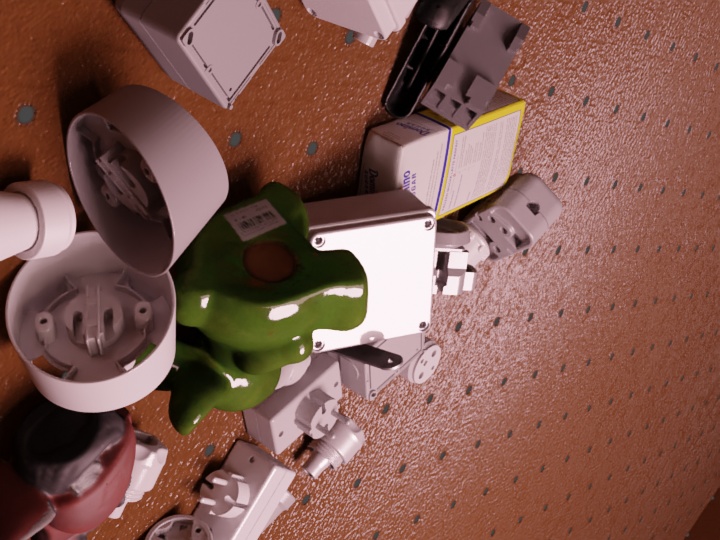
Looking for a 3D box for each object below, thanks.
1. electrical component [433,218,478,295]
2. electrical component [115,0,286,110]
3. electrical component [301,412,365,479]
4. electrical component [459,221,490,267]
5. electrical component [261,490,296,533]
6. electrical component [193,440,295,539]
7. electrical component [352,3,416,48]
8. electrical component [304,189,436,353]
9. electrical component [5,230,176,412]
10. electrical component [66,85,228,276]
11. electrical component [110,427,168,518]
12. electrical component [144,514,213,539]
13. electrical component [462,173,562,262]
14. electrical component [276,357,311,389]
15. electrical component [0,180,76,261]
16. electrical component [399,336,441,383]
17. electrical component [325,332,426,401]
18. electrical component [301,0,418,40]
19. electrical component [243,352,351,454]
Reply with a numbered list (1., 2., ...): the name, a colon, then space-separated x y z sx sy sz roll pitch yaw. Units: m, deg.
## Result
1. electrical component: 0.069 -0.014 0.974 0.078 0.058 0.057 3 109 -13
2. electrical component: -0.093 -0.146 0.638 0.061 0.061 0.096 -55 157 -10
3. electrical component: -0.028 0.165 0.999 0.062 0.043 0.043 -47 147 -20
4. electrical component: 0.090 -0.013 1.028 0.062 0.048 0.048 -46 147 -11
5. electrical component: -0.087 0.206 0.951 0.046 0.040 0.040 -46 147 -14
6. electrical component: -0.108 0.188 0.895 0.083 0.047 0.076 -59 149 -3
7. electrical component: 0.016 -0.192 0.774 0.048 0.048 0.062 7 116 -57
8. electrical component: 0.000 0.000 0.845 0.109 0.056 0.108 -9 119 -20
9. electrical component: -0.159 0.033 0.649 0.099 0.099 0.064 -40 150 -32
10. electrical component: -0.127 -0.054 0.622 0.064 0.099 0.099 -49 148 -32
11. electrical component: -0.169 0.148 0.777 0.043 0.043 0.062 15 102 -59
12. electrical component: -0.145 0.234 0.873 0.055 0.055 0.047 -40 147 -32
13. electrical component: 0.147 -0.053 1.032 0.059 0.053 0.095 -46 -173 -23
14. electrical component: -0.062 0.073 0.874 0.062 0.048 0.048 9 107 -64
15. electrical component: -0.193 -0.026 0.597 0.055 0.045 0.045 -15 126 -51
16. electrical component: 0.042 0.077 1.019 0.045 0.055 0.045 -36 141 -36
17. electrical component: 0.015 0.056 0.956 0.096 0.061 0.061 -38 143 -33
18. electrical component: -0.009 -0.209 0.688 0.057 0.078 0.113 -56 149 -14
19. electrical component: -0.043 0.117 0.905 0.083 0.076 0.047 -40 143 -31
